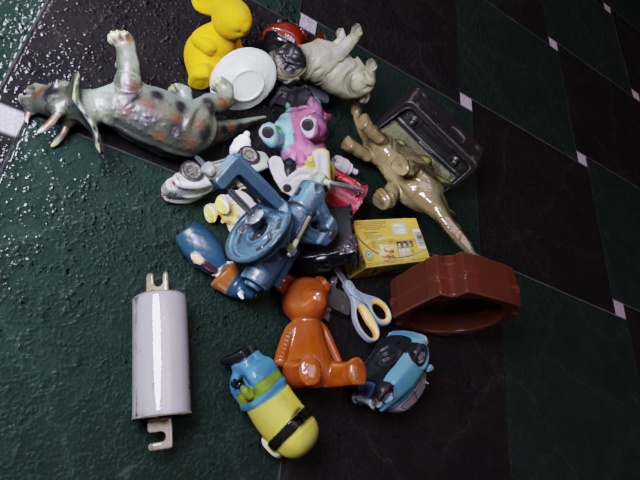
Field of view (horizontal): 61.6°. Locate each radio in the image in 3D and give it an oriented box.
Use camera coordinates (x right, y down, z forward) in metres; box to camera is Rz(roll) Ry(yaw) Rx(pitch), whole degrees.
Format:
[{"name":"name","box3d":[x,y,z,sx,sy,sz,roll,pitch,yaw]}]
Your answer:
[{"name":"radio","box3d":[0.246,-0.220,1.204,0.229,0.131,0.073,40,50,-11]}]

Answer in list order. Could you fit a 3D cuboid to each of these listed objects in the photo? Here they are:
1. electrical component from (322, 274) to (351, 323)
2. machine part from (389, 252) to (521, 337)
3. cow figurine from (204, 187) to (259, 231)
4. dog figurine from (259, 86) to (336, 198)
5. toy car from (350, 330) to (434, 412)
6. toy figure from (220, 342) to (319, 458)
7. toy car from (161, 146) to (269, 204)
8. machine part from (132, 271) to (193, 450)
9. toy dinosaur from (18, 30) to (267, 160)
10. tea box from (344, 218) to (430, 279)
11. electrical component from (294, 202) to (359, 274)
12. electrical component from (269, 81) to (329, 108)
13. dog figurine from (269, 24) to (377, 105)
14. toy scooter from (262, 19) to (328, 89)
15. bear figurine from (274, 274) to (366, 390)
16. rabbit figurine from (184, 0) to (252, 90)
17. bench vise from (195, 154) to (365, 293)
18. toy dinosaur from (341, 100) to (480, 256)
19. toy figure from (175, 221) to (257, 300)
[{"name":"electrical component","box3d":[0.030,0.111,0.966,0.063,0.021,0.094,28,54,-20]},{"name":"machine part","box3d":[0.248,0.104,0.999,0.201,0.201,0.087,15,58,-27]},{"name":"cow figurine","box3d":[-0.111,-0.009,0.906,0.098,0.068,0.167,-31,88,-46]},{"name":"dog figurine","box3d":[-0.025,-0.182,0.994,0.219,0.109,0.191,-67,143,-67]},{"name":"toy car","box3d":[0.132,0.239,0.923,0.162,0.109,0.102,-48,115,-30]},{"name":"toy figure","box3d":[-0.074,0.237,0.791,0.082,0.089,0.180,-29,87,-31]},{"name":"toy car","box3d":[-0.173,-0.108,0.905,0.202,0.073,0.056,-25,84,-39]},{"name":"machine part","box3d":[-0.219,0.159,0.740,0.079,0.079,0.243,6,63,-32]},{"name":"toy dinosaur","box3d":[-0.255,-0.196,0.875,0.404,0.131,0.192,13,73,-33]},{"name":"tea box","box3d":[0.122,0.015,1.046,0.169,0.068,0.098,-3,68,-34]},{"name":"electrical component","box3d":[-0.002,-0.003,0.941,0.134,0.058,0.115,-8,54,1]},{"name":"electrical component","box3d":[-0.044,-0.301,1.105,0.119,0.048,0.075,7,64,-32]},{"name":"dog figurine","box3d":[0.003,-0.323,1.072,0.190,0.121,0.172,-30,103,-14]},{"name":"toy scooter","box3d":[-0.036,-0.414,1.151,0.184,0.075,0.135,28,55,-24]},{"name":"bear figurine","box3d":[-0.008,0.139,0.862,0.120,0.132,0.196,12,68,-28]},{"name":"rabbit figurine","box3d":[-0.172,-0.374,0.976,0.122,0.173,0.162,-1,72,-30]},{"name":"bench vise","box3d":[-0.076,-0.049,0.802,0.223,0.129,0.240,-51,127,-10]},{"name":"toy dinosaur","box3d":[0.188,-0.117,1.086,0.198,0.105,0.472,2,51,-47]},{"name":"toy figure","box3d":[-0.162,0.039,0.852,0.154,0.058,0.064,50,56,-9]}]
